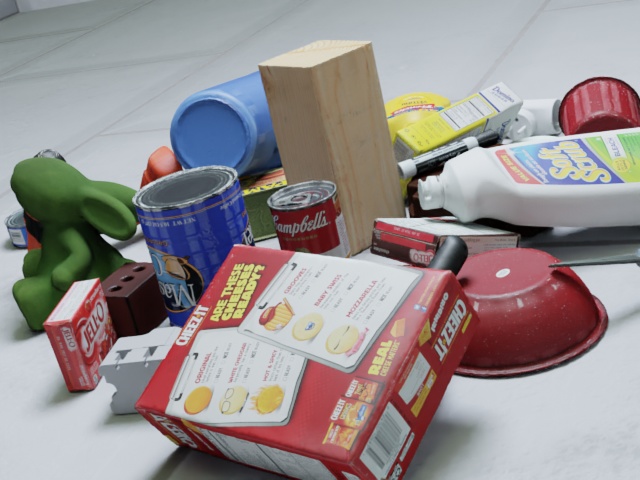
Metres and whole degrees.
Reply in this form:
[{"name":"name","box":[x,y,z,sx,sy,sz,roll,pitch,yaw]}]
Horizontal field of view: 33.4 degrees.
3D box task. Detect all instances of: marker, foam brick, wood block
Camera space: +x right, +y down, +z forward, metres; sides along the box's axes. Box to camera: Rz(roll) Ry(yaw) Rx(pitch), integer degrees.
[{"name":"marker","box":[0.141,-0.094,1.158,0.121,0.020,0.020,-21,23,-13]},{"name":"foam brick","box":[-0.187,0.061,1.073,0.053,0.051,0.078,-2,25,26]},{"name":"wood block","box":[0.017,-0.100,1.136,0.090,0.206,0.091,-28,26,-32]}]

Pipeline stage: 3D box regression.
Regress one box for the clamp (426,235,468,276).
[{"name":"clamp","box":[0.070,0.067,0.858,0.120,0.039,0.171,-34,34,25]}]

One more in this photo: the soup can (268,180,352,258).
[{"name":"soup can","box":[-0.007,0.001,1.044,0.068,0.102,0.068,-11,22,5]}]

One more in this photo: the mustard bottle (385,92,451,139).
[{"name":"mustard bottle","box":[0.122,-0.144,1.352,0.096,0.058,0.191,-5,17,6]}]

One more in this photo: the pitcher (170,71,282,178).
[{"name":"pitcher","box":[-0.084,-0.139,1.327,0.149,0.145,0.242,-31,3,18]}]

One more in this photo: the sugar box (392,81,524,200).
[{"name":"sugar box","box":[0.151,-0.114,1.241,0.175,0.093,0.048,-30,66,-33]}]

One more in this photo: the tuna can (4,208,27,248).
[{"name":"tuna can","box":[-0.367,-0.022,1.399,0.086,0.034,0.086,-12,22,5]}]

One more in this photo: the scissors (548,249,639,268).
[{"name":"scissors","box":[0.280,0.011,0.912,0.201,0.016,0.096,0,13,-5]}]

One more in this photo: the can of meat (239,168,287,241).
[{"name":"can of meat","box":[-0.053,-0.045,1.245,0.102,0.057,0.084,-14,19,-4]}]

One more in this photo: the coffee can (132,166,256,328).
[{"name":"coffee can","box":[-0.112,0.012,1.028,0.103,0.140,0.103,-12,22,5]}]

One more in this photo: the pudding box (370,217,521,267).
[{"name":"pudding box","box":[0.118,0.004,1.002,0.113,0.039,0.090,-3,13,-38]}]

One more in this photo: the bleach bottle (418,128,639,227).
[{"name":"bleach bottle","box":[0.220,-0.050,1.008,0.250,0.068,0.102,-6,49,-3]}]

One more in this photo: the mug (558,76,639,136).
[{"name":"mug","box":[0.321,-0.116,1.171,0.117,0.093,0.081,25,33,-7]}]

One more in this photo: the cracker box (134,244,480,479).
[{"name":"cracker box","box":[-0.010,0.094,0.801,0.214,0.072,0.164,6,54,39]}]

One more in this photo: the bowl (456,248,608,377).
[{"name":"bowl","box":[0.156,0.050,0.896,0.162,0.055,0.162,-12,22,5]}]

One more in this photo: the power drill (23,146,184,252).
[{"name":"power drill","box":[-0.255,-0.052,1.247,0.187,0.185,0.057,-18,57,-28]}]

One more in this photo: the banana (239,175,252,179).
[{"name":"banana","box":[-0.165,-0.077,1.410,0.198,0.037,0.069,10,31,44]}]

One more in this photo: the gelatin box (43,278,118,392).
[{"name":"gelatin box","box":[-0.220,0.088,0.998,0.030,0.073,0.089,-9,22,10]}]
